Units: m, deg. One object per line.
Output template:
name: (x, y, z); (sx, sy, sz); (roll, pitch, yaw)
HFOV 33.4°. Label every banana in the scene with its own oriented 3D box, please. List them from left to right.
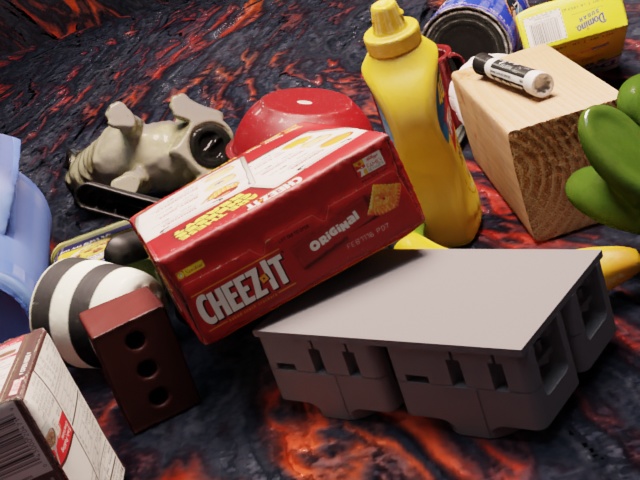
banana: (0.114, 0.018, 0.712); (0.198, 0.037, 0.069); (12, 62, 47)

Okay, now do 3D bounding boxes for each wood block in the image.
wood block: (0.177, -0.085, 0.856); (0.091, 0.090, 0.206); (-18, 21, 2)

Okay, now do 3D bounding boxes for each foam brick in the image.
foam brick: (-0.122, 0.080, 0.723); (0.053, 0.078, 0.051); (-25, 21, -14)

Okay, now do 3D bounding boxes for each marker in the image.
marker: (0.149, -0.131, 0.838); (0.020, 0.020, 0.121); (-22, 21, -8)

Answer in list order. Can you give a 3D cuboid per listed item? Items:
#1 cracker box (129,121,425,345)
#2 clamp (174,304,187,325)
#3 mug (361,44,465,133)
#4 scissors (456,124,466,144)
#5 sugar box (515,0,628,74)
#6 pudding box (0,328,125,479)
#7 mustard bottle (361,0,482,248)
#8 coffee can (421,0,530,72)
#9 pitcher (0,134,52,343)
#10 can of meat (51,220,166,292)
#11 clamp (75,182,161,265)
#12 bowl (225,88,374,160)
cracker box: (-0.040, -0.013, 0.749); (0.164, 0.072, 0.214); (-30, 15, -9)
clamp: (-0.006, 0.001, 0.867); (0.165, 0.036, 0.209); (-11, 20, 30)
mug: (0.106, -0.147, 1.075); (0.117, 0.081, 0.093); (-32, 25, -29)
scissors: (0.121, -0.067, 0.961); (0.096, 0.016, 0.201); (3, 31, 41)
sugar box: (0.241, -0.189, 1.020); (0.093, 0.048, 0.176); (-14, -8, 13)
pudding box: (-0.153, 0.119, 0.605); (0.039, 0.113, 0.090); (-22, 20, 2)
mustard bottle: (0.073, -0.092, 0.803); (0.058, 0.191, 0.096); (-14, 33, 12)
coffee can: (0.174, -0.229, 1.190); (0.103, 0.103, 0.140); (-9, 23, 24)
pitcher: (-0.295, 0.018, 0.928); (0.145, 0.149, 0.243); (-27, 26, -4)
can of meat: (-0.183, 0.030, 0.926); (0.102, 0.057, 0.084); (-20, 23, -1)
clamp: (-0.117, -0.008, 0.900); (0.171, 0.039, 0.120); (4, 32, -18)
bowl: (-0.014, -0.113, 1.063); (0.162, 0.055, 0.162); (1, 25, -1)
